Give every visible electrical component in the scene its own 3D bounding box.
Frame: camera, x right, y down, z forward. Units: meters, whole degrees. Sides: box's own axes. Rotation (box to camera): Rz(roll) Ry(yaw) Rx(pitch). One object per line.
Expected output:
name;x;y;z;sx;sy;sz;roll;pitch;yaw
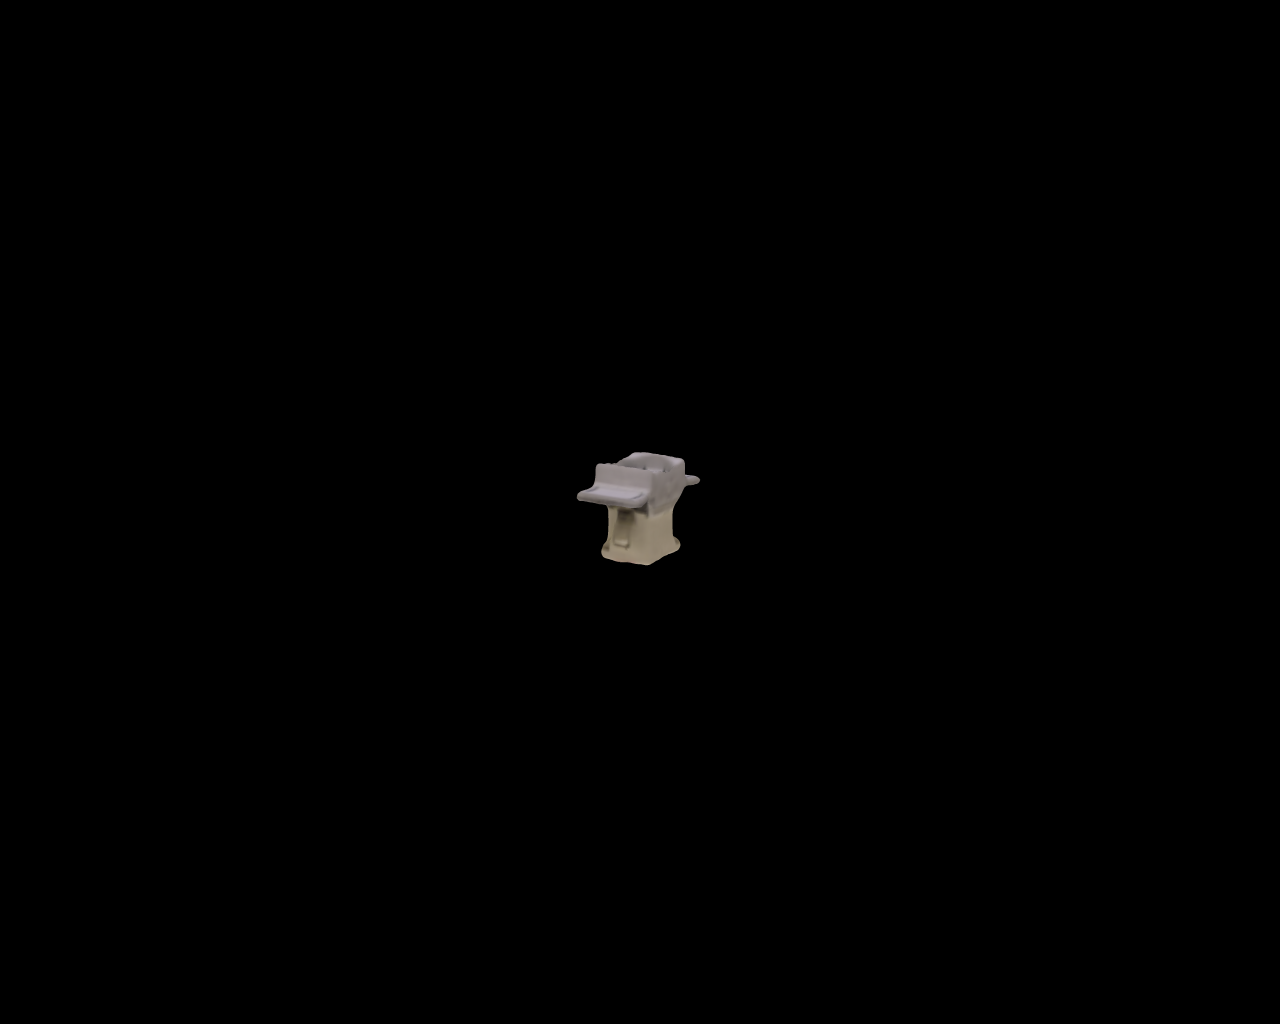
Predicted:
electrical component;0.001;-0.003;0.650;0.042;0.063;0.081;8;16;31
